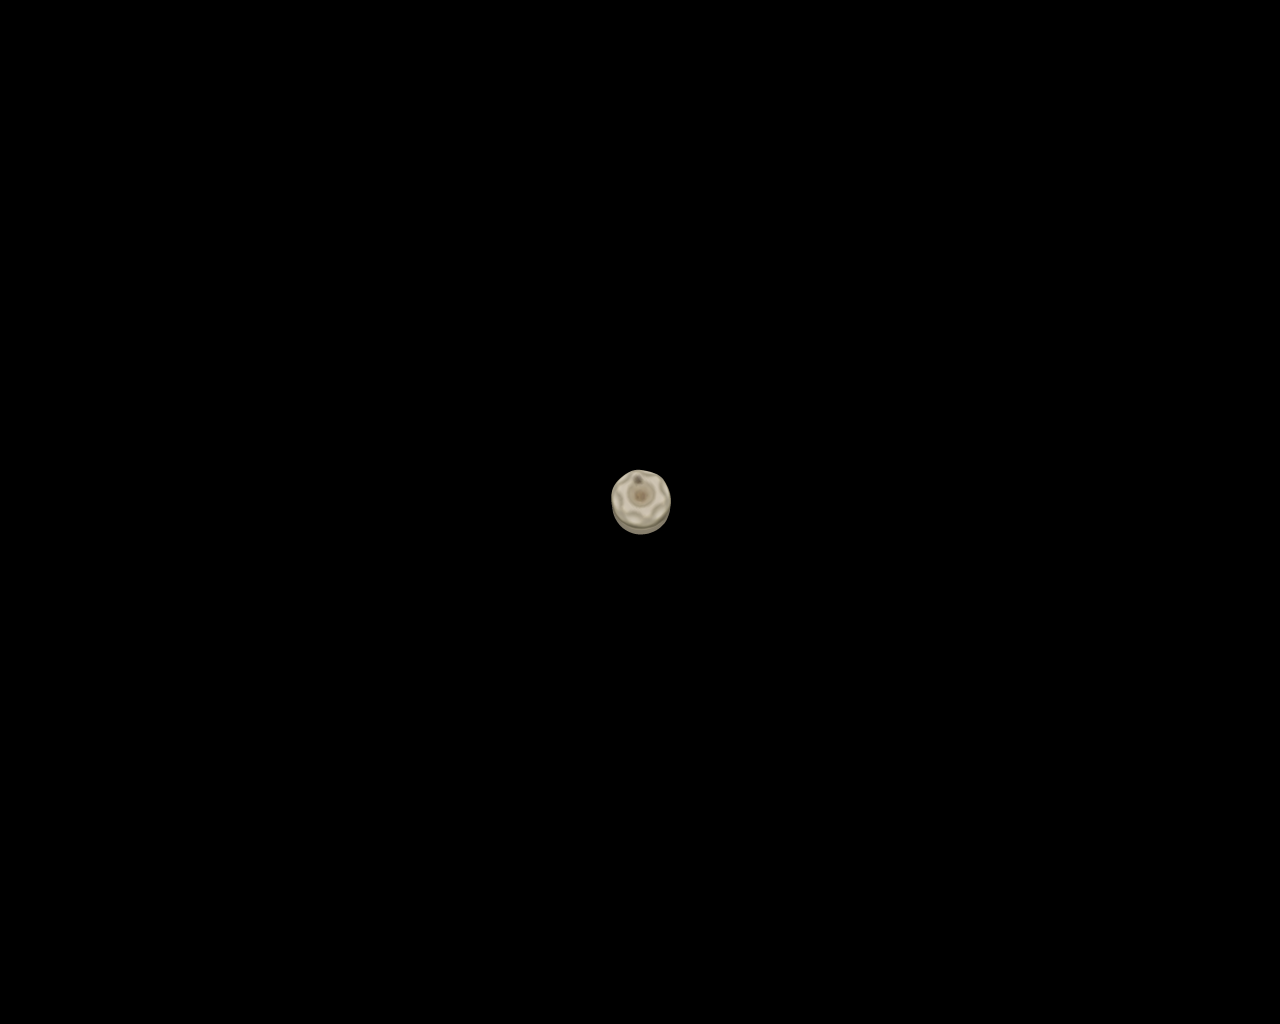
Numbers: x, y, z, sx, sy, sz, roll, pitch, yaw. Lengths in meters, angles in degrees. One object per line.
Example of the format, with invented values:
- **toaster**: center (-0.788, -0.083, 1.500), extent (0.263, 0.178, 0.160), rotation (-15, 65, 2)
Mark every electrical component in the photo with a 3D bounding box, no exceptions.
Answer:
- **electrical component**: center (0.001, -0.003, 0.650), extent (0.035, 0.035, 0.061), rotation (0, -15, 0)
